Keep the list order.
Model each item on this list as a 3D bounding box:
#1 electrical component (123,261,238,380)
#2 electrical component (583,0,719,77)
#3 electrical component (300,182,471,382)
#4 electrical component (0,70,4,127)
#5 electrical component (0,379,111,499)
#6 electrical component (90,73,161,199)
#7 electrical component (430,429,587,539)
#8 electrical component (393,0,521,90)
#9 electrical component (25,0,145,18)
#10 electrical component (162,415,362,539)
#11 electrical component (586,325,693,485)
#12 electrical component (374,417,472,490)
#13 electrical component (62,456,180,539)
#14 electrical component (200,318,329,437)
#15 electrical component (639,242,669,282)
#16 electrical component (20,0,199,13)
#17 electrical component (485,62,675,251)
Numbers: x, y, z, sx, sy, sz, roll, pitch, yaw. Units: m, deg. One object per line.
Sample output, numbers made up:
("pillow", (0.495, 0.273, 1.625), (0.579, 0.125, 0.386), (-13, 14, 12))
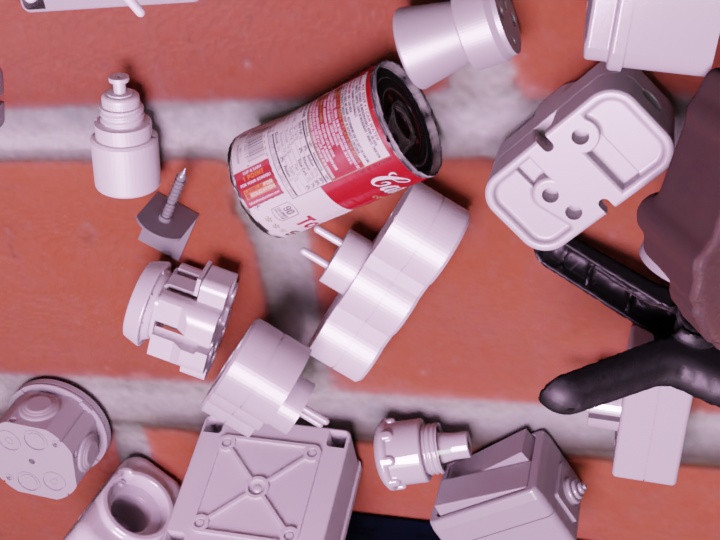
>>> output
("electrical component", (-0.117, 0.028, 0.695), (0.057, 0.058, 0.078), (20, 124, 0))
("electrical component", (0.140, -0.154, 0.494), (0.057, 0.078, 0.113), (8, 123, 8))
("electrical component", (0.000, 0.000, 0.646), (0.074, 0.052, 0.138), (31, 124, -4))
("electrical component", (-0.257, -0.100, 0.656), (0.058, 0.057, 0.078), (15, 124, 7))
("electrical component", (-0.229, 0.124, 0.791), (0.080, 0.051, 0.080), (7, 123, 12))
("electrical component", (-0.142, -0.079, 0.645), (0.040, 0.040, 0.078), (9, 123, 11))
("electrical component", (0.100, 0.148, 0.702), (0.096, 0.061, 0.061), (-26, 111, 28))
("electrical component", (0.051, -0.123, 0.559), (0.055, 0.045, 0.045), (-15, 116, 23))
("electrical component", (-0.124, -0.157, 0.517), (0.083, 0.047, 0.075), (-31, 108, 30))
("electrical component", (-0.064, 0.160, 0.725), (0.109, 0.108, 0.056), (4, 140, 14))
("electrical component", (0.158, 0.079, 0.651), (0.076, 0.047, 0.083), (7, 122, 12))
("electrical component", (0.042, 0.119, 0.713), (0.062, 0.048, 0.048), (-10, 118, 14))
("electrical component", (-0.174, 0.186, 0.785), (0.054, 0.095, 0.059), (38, 124, -5))
("electrical component", (-0.053, 0.078, 0.679), (0.074, 0.052, 0.138), (31, 161, -4))
("electrical component", (0.185, -0.021, 0.578), (0.055, 0.055, 0.047), (17, 120, 5))
("electrical component", (-0.132, -0.196, 0.561), (0.109, 0.056, 0.108), (1, 121, 16))
("electrical component", (0.117, -0.063, 0.568), (0.054, 0.059, 0.095), (43, 123, -12))
